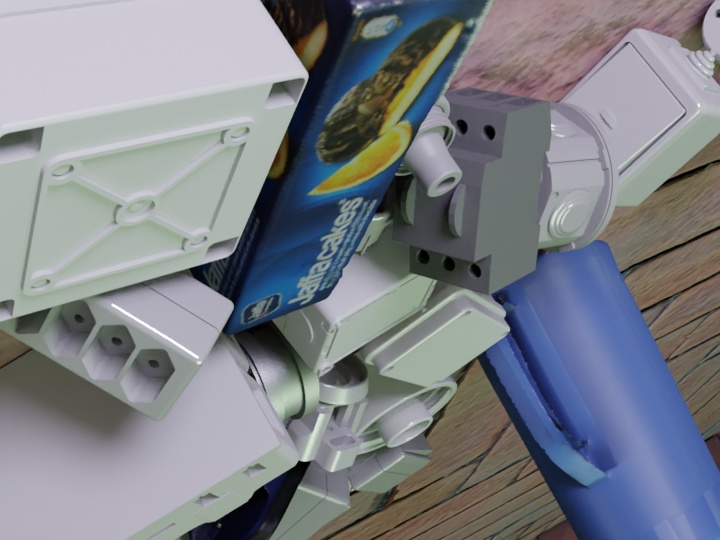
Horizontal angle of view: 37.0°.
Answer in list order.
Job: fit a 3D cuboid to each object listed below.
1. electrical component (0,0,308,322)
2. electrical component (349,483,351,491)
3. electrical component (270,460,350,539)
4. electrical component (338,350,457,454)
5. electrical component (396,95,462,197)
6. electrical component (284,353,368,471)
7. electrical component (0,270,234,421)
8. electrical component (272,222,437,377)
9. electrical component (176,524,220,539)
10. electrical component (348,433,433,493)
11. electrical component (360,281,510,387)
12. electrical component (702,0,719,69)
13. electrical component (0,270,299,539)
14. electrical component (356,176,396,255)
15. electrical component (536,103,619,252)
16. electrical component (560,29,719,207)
[{"bbox_3d":[-0.087,-0.042,0.366,0.109,0.056,0.108,-18,154,-33],"label":"electrical component"},{"bbox_3d":[-0.038,0.185,0.950,0.078,0.040,0.040,-17,154,-33],"label":"electrical component"},{"bbox_3d":[-0.055,0.176,0.847,0.061,0.061,0.096,27,125,-27],"label":"electrical component"},{"bbox_3d":[0.023,0.099,0.818,0.108,0.060,0.108,-28,158,-12],"label":"electrical component"},{"bbox_3d":[0.021,-0.060,0.465,0.048,0.062,0.048,-28,159,-12],"label":"electrical component"},{"bbox_3d":[-0.028,0.084,0.706,0.058,0.078,0.057,-9,128,-45],"label":"electrical component"},{"bbox_3d":[-0.096,0.005,0.447,0.047,0.083,0.075,-51,-170,39],"label":"electrical component"},{"bbox_3d":[0.000,0.000,0.580,0.096,0.061,0.061,-30,160,-27],"label":"electrical component"},{"bbox_3d":[-0.153,0.201,0.801,0.054,0.059,0.095,-44,156,27],"label":"electrical component"},{"bbox_3d":[0.014,0.144,0.902,0.061,0.061,0.096,-36,158,9],"label":"electrical component"},{"bbox_3d":[0.043,0.030,0.699,0.078,0.057,0.113,-37,158,12],"label":"electrical component"},{"bbox_3d":[0.221,-0.131,0.610,0.045,0.045,0.055,-40,157,19],"label":"electrical component"},{"bbox_3d":[-0.137,0.095,0.529,0.186,0.105,0.060,-31,159,-2],"label":"electrical component"},{"bbox_3d":[-0.002,-0.032,0.530,0.040,0.040,0.046,-23,162,-23],"label":"electrical component"},{"bbox_3d":[0.092,-0.048,0.570,0.051,0.080,0.080,-9,149,-35],"label":"electrical component"},{"bbox_3d":[0.155,-0.087,0.592,0.061,0.061,0.096,-4,145,-51],"label":"electrical component"}]
